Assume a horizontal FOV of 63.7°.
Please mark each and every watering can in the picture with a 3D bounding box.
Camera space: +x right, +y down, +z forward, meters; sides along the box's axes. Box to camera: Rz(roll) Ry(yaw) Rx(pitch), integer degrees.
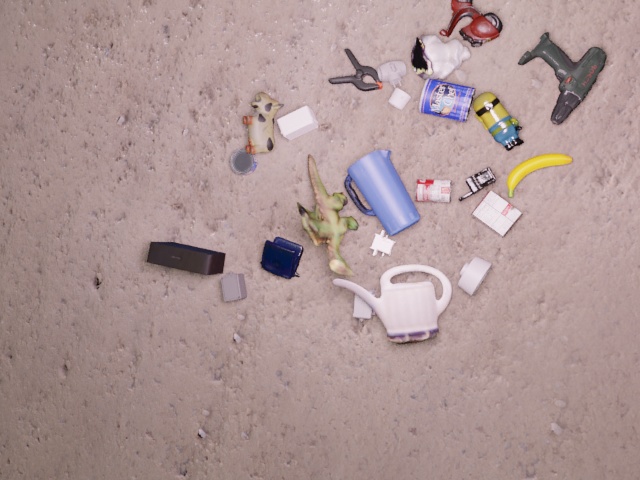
[{"bbox_3d":[0.216,0.189,1.487,0.348,0.103,0.225,-5,84,-5],"label":"watering can"}]

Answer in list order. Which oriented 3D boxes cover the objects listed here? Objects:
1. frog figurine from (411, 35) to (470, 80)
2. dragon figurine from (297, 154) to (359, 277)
[{"bbox_3d":[0.356,-0.548,1.532,0.160,0.120,0.139,-18,71,-22],"label":"frog figurine"},{"bbox_3d":[0.005,-0.076,1.520,0.121,0.243,0.413,-28,82,19],"label":"dragon figurine"}]
